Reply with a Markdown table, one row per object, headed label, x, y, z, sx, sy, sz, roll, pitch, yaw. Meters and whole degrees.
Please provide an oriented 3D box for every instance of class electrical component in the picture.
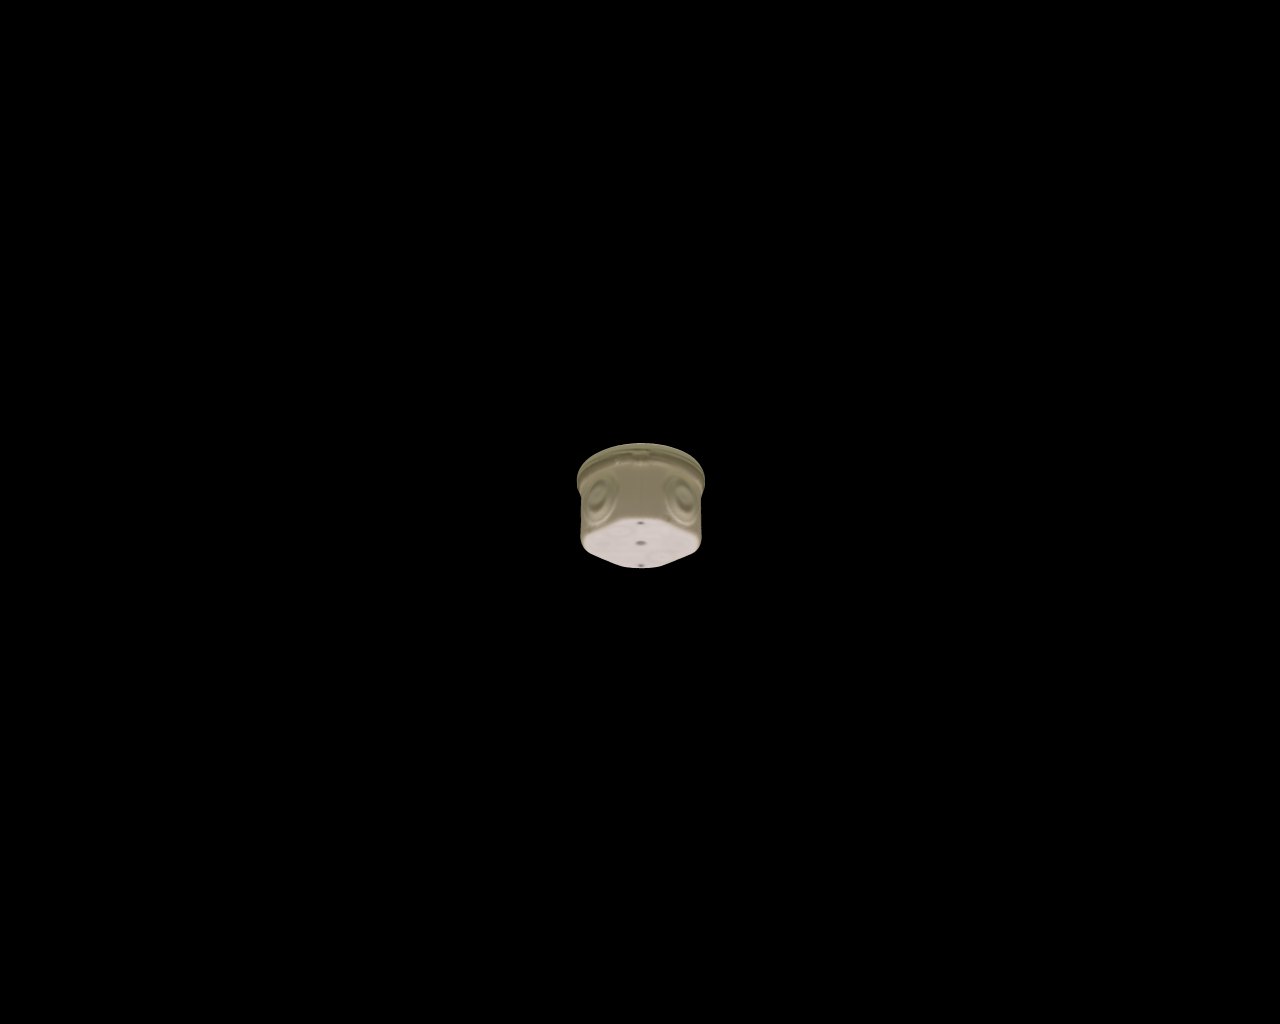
| label | x | y | z | sx | sy | sz | roll | pitch | yaw |
| --- | --- | --- | --- | --- | --- | --- | --- | --- | --- |
| electrical component | 0.001 | -0.003 | 0.650 | 0.080 | 0.051 | 0.080 | 0 | -28 | 0 |
